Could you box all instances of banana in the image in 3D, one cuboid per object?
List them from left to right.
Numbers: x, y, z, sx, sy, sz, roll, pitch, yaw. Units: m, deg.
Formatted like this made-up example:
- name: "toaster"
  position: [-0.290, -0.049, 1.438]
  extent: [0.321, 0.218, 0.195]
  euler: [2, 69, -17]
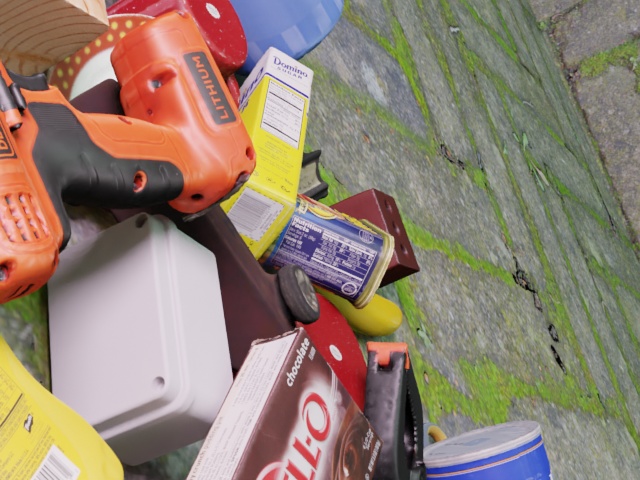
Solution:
- name: "banana"
  position: [0.019, 0.037, 0.880]
  extent: [0.197, 0.037, 0.069]
  euler: [45, 32, -39]

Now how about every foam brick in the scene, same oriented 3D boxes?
- name: "foam brick"
  position: [0.048, 0.000, 0.965]
  extent: [0.052, 0.051, 0.078]
  euler: [17, 51, -61]

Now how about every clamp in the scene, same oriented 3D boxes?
- name: "clamp"
  position: [0.051, 0.174, 0.726]
  extent: [0.164, 0.036, 0.210]
  euler: [-55, 141, -63]

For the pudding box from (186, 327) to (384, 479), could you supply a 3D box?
- name: "pudding box"
  position: [-0.016, 0.115, 0.530]
  extent: [0.090, 0.039, 0.113]
  euler: [57, 33, -26]

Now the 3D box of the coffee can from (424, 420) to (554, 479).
- name: "coffee can"
  position: [0.143, 0.225, 0.842]
  extent: [0.102, 0.103, 0.140]
  euler: [-8, 81, -67]

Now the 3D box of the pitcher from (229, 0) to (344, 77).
- name: "pitcher"
  position: [-0.091, -0.244, 0.790]
  extent: [0.242, 0.145, 0.149]
  euler: [54, 18, -32]

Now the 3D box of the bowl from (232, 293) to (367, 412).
- name: "bowl"
  position: [-0.011, 0.089, 0.735]
  extent: [0.162, 0.055, 0.162]
  euler: [48, 27, -35]

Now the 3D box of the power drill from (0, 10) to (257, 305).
- name: "power drill"
  position: [-0.124, -0.069, 0.491]
  extent: [0.187, 0.057, 0.184]
  euler: [-15, 79, -54]

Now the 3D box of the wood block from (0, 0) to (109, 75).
- name: "wood block"
  position: [-0.194, -0.196, 0.593]
  extent: [0.090, 0.090, 0.206]
  euler: [26, 43, -56]

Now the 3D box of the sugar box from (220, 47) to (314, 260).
- name: "sugar box"
  position: [-0.050, -0.053, 0.747]
  extent: [0.048, 0.093, 0.176]
  euler: [27, 34, -19]

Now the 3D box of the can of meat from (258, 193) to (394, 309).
- name: "can of meat"
  position: [-0.005, 0.001, 0.767]
  extent: [0.083, 0.057, 0.102]
  euler: [24, 5, -16]

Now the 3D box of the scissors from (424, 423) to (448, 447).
- name: "scissors"
  position: [0.067, 0.150, 0.890]
  extent: [0.201, 0.016, 0.096]
  euler: [58, 25, -17]

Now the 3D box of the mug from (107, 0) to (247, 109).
- name: "mug"
  position: [-0.098, -0.127, 0.739]
  extent: [0.117, 0.082, 0.093]
  euler: [60, 23, -9]

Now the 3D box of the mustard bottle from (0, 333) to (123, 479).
- name: "mustard bottle"
  position: [-0.162, 0.061, 0.425]
  extent: [0.191, 0.058, 0.096]
  euler: [55, 34, -20]
